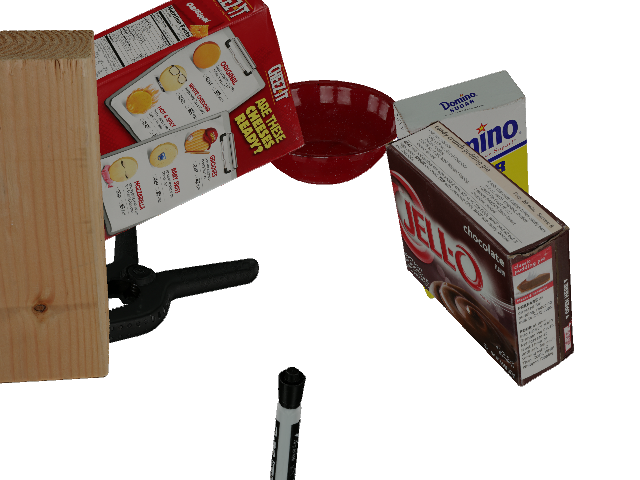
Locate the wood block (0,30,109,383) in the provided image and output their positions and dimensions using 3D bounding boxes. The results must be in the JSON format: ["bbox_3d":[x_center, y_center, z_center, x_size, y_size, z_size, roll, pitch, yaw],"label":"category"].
[{"bbox_3d":[-0.184,-0.022,0.674,0.090,0.206,0.090,-2,22,-10],"label":"wood block"}]

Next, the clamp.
[{"bbox_3d":[-0.182,0.037,1.030,0.165,0.036,0.209,26,36,23],"label":"clamp"}]

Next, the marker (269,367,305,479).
[{"bbox_3d":[-0.024,0.140,0.759,0.020,0.121,0.020,4,32,-3],"label":"marker"}]

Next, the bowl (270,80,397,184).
[{"bbox_3d":[0.003,-0.103,1.079,0.162,0.055,0.162,0,35,0],"label":"bowl"}]

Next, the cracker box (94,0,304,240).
[{"bbox_3d":[-0.134,-0.109,0.902,0.213,0.072,0.164,-27,-38,-9],"label":"cracker box"}]

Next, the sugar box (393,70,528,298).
[{"bbox_3d":[0.114,-0.039,0.837,0.093,0.176,0.048,-17,44,-4],"label":"sugar box"}]

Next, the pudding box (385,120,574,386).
[{"bbox_3d":[0.080,0.004,0.541,0.039,0.090,0.114,-29,43,-15],"label":"pudding box"}]
